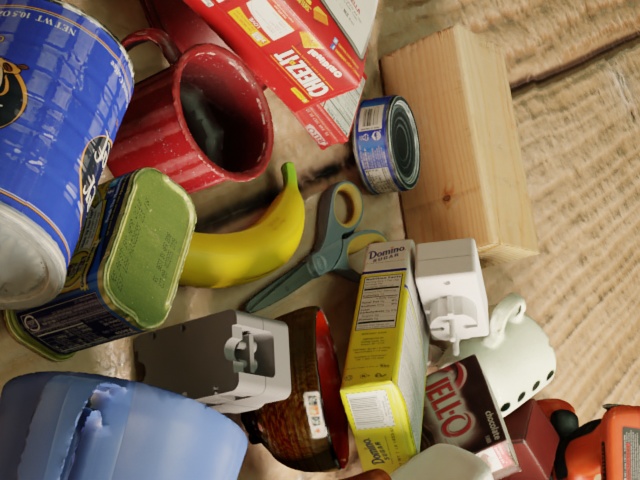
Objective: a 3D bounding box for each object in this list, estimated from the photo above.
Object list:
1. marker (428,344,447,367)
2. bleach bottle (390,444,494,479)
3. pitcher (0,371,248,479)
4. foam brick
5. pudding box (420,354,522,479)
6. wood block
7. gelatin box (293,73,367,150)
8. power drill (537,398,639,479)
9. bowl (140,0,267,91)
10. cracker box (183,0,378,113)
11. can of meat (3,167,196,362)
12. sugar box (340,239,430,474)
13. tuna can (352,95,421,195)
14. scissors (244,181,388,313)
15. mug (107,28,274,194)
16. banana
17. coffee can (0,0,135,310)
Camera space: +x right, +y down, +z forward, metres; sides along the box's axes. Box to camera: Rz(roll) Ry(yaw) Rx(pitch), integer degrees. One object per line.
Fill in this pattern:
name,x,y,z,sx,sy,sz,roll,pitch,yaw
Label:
marker,0.128,0.111,0.975,0.120,0.020,0.020,17,63,-49
bleach bottle,0.107,0.273,0.768,0.102,0.068,0.251,-33,118,-26
pitcher,-0.123,0.189,0.508,0.149,0.145,0.242,31,55,-33
foam brick,0.163,0.181,0.941,0.051,0.078,0.053,54,39,-21
pudding box,0.097,0.148,0.822,0.039,0.090,0.113,58,10,-29
wood block,0.128,-0.081,0.995,0.090,0.091,0.206,10,68,-51
gelatin box,0.001,-0.132,0.898,0.073,0.030,0.089,49,42,-32
power drill,0.234,0.224,0.943,0.057,0.188,0.184,7,73,-15
bowl,-0.065,-0.191,0.813,0.161,0.055,0.162,25,57,-46
cracker box,-0.026,-0.225,0.769,0.164,0.072,0.213,42,44,-36
can of meat,-0.126,0.013,0.621,0.057,0.084,0.102,41,46,-36
sugar box,0.053,0.087,0.817,0.176,0.048,0.093,-79,159,-56
tuna can,0.059,-0.083,0.934,0.086,0.034,0.086,-6,90,-67
scissors,-0.006,0.001,0.845,0.201,0.016,0.096,-6,79,-54
mug,-0.096,-0.082,0.702,0.117,0.082,0.093,60,38,-18
banana,-0.062,0.000,0.756,0.069,0.037,0.197,55,35,4
coffee can,-0.167,-0.048,0.574,0.102,0.103,0.140,41,46,-36
